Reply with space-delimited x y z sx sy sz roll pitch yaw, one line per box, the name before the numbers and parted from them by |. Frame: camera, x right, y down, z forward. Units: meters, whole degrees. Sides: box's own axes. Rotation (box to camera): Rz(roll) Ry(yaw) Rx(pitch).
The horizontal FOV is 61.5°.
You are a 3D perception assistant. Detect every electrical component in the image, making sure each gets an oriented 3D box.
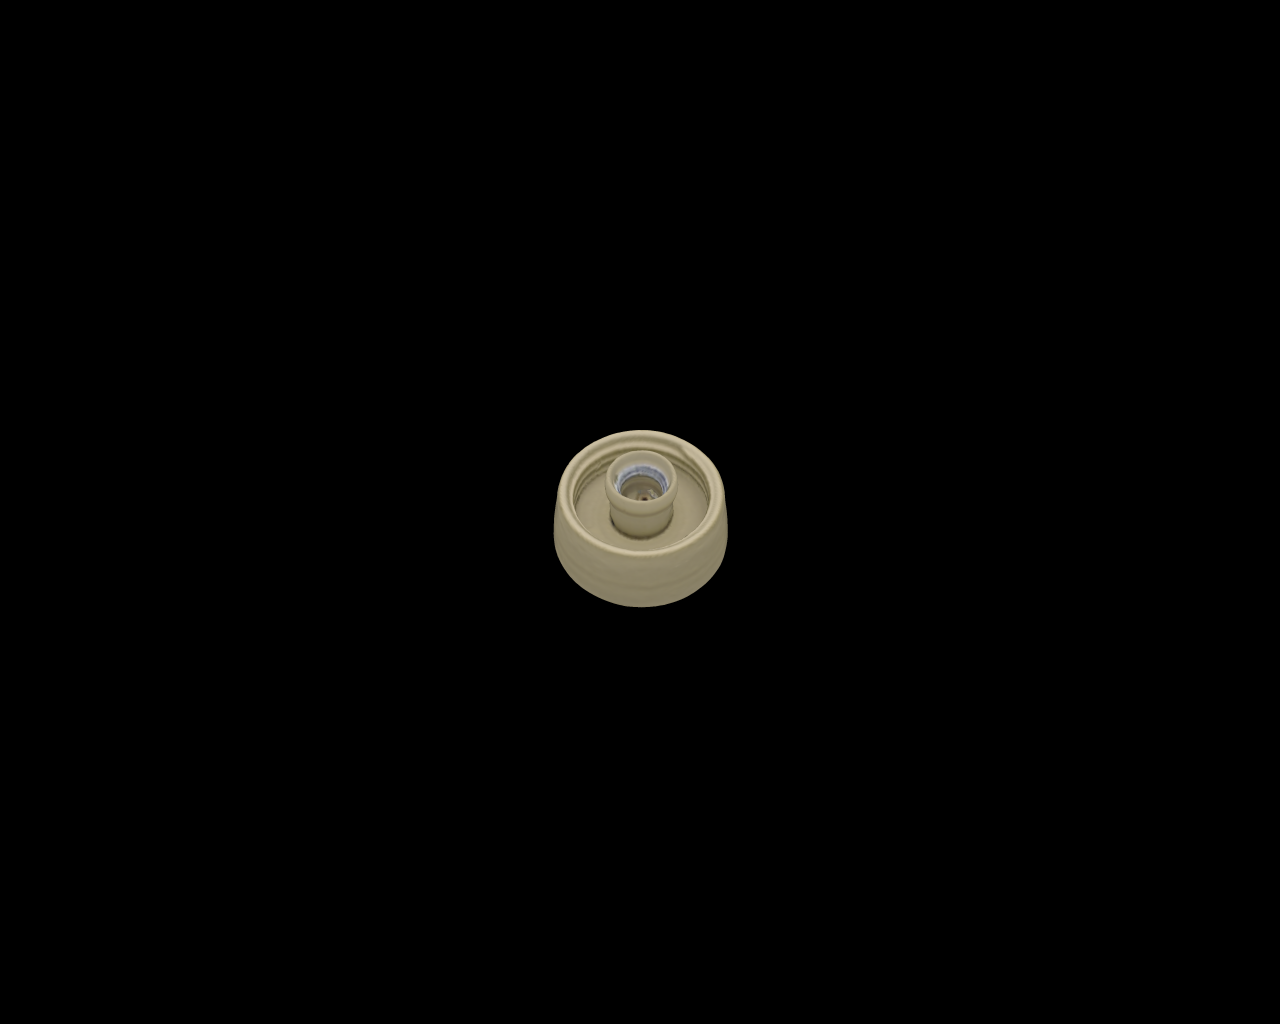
electrical component | 0.001 -0.003 0.650 0.108 0.108 0.060 0 -39 0
